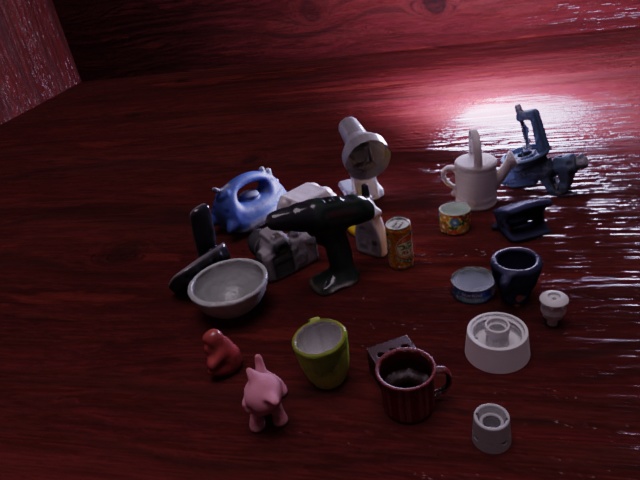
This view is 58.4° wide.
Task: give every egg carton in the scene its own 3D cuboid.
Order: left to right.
[{"bbox_3d":[-0.037,-0.095,1.495,0.151,0.069,0.107,-32,37,-33],"label":"egg carton"}]

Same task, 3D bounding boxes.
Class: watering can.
[{"bbox_3d":[0.385,-0.178,1.390,0.173,0.194,0.100,-15,31,-9],"label":"watering can"}]

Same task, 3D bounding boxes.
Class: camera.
[{"bbox_3d":[-0.097,0.008,1.307,0.143,0.101,0.136,-25,34,-25],"label":"camera"}]

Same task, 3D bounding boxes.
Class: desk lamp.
[{"bbox_3d":[0.102,-0.203,1.494,0.118,0.214,0.202,-15,31,-9],"label":"desk lamp"}]

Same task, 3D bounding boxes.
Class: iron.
[{"bbox_3d":[-0.181,-0.121,1.509,0.118,0.142,0.259,16,39,37],"label":"iron"}]

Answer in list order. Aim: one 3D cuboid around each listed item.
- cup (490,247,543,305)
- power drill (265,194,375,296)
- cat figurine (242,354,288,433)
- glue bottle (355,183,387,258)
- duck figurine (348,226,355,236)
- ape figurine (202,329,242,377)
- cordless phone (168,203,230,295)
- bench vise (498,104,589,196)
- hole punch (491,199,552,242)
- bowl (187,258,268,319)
[{"bbox_3d":[0.358,0.081,1.059,0.091,0.095,0.118,11,36,32],"label":"cup"},{"bbox_3d":[0.011,0.004,1.176,0.230,0.209,0.075,-22,32,-20],"label":"power drill"},{"bbox_3d":[-0.090,0.236,0.904,0.067,0.118,0.127,-11,30,-3],"label":"cat figurine"},{"bbox_3d":[0.109,-0.046,1.267,0.077,0.173,0.037,18,40,38],"label":"glue bottle"},{"bbox_3d":[0.099,-0.063,1.386,0.077,0.086,0.104,-13,30,-5],"label":"duck figurine"},{"bbox_3d":[-0.183,0.196,1.023,0.076,0.092,0.078,0,32,16],"label":"ape figurine"},{"bbox_3d":[-0.275,0.022,1.251,0.093,0.185,0.148,12,37,33],"label":"cordless phone"},{"bbox_3d":[0.543,-0.228,1.403,0.207,0.220,0.121,1,32,17],"label":"bench vise"},{"bbox_3d":[0.446,-0.060,1.275,0.109,0.091,0.101,-14,31,-8],"label":"hole punch"},{"bbox_3d":[-0.183,0.112,1.183,0.167,0.075,0.167,-7,30,4],"label":"bowl"}]
